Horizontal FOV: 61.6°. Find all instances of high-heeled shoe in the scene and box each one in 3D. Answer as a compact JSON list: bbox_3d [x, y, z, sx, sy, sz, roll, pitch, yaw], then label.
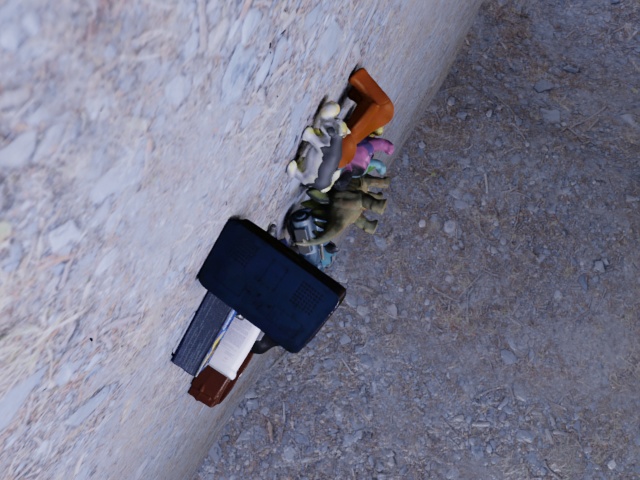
[{"bbox_3d":[-0.115,0.179,1.393,0.086,0.145,0.249,61,36,-50],"label":"high-heeled shoe"}]

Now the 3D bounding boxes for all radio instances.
[{"bbox_3d":[-0.084,0.076,0.910,0.131,0.230,0.073,-56,170,9],"label":"radio"}]

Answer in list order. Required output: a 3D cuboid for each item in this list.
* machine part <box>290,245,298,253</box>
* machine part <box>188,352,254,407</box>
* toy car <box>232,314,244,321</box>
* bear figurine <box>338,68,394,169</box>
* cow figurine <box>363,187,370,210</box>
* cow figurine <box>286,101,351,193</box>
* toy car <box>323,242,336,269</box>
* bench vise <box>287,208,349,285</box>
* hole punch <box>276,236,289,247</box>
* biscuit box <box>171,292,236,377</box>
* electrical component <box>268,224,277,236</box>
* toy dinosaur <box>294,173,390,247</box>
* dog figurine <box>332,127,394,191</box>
[{"bbox_3d":[-0.094,0.068,1.469,0.079,0.079,0.243,-61,174,16],"label":"machine part"},{"bbox_3d":[-0.260,0.348,1.471,0.201,0.087,0.201,-59,173,-6],"label":"machine part"},{"bbox_3d":[-0.186,0.139,1.200,0.073,0.056,0.201,-52,172,-3],"label":"toy car"},{"bbox_3d":[0.058,-0.243,1.142,0.196,0.132,0.120,-40,172,-1],"label":"bear figurine"},{"bbox_3d":[0.056,-0.110,1.541,0.195,0.085,0.127,-23,157,-18],"label":"cow figurine"},{"bbox_3d":[0.012,-0.178,1.040,0.167,0.098,0.068,-62,166,25],"label":"cow figurine"},{"bbox_3d":[-0.022,0.013,1.604,0.103,0.161,0.109,-15,163,-23],"label":"toy car"},{"bbox_3d":[-0.013,-0.003,1.380,0.241,0.129,0.223,-72,143,-53],"label":"bench vise"},{"bbox_3d":[-0.105,0.055,1.296,0.116,0.092,0.142,-61,171,-16],"label":"hole punch"},{"bbox_3d":[-0.215,0.166,1.060,0.202,0.063,0.059,-60,174,13],"label":"biscuit box"},{"bbox_3d":[-0.123,0.007,1.209,0.063,0.021,0.094,-54,172,-41],"label":"electrical component"},{"bbox_3d":[0.057,-0.090,1.296,0.471,0.199,0.105,-68,176,-60],"label":"toy dinosaur"},{"bbox_3d":[0.054,-0.206,1.267,0.219,0.191,0.108,-16,155,-26],"label":"dog figurine"}]
